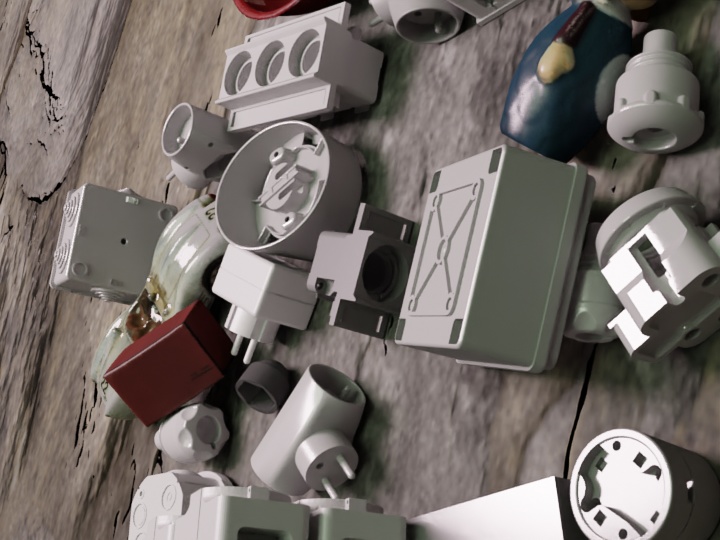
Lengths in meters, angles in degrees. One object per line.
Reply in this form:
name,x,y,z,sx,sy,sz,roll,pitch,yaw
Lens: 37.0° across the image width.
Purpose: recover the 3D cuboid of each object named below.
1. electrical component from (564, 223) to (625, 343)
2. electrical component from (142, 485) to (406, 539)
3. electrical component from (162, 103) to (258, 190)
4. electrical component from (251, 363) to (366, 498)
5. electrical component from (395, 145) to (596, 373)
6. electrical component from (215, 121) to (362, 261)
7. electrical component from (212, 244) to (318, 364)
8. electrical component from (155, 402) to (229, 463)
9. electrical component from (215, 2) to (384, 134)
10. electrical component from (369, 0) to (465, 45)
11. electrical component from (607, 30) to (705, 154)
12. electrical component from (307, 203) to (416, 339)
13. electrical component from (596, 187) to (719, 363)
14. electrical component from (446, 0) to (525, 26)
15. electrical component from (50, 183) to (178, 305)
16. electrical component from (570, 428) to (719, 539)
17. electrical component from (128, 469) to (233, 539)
electrical component,0.123,0.006,0.564,0.035,0.035,0.061,-11,65,47
electrical component,-0.059,0.171,0.616,0.186,0.105,0.060,140,137,-58
electrical component,-0.124,-0.090,0.859,0.079,0.077,0.043,-36,51,36
electrical component,-0.026,0.114,0.688,0.077,0.044,0.079,-58,41,16
electrical component,0.070,-0.004,0.584,0.109,0.056,0.108,171,113,-74
electrical component,-0.049,-0.055,0.766,0.099,0.064,0.099,-22,60,43
electrical component,-0.074,0.029,0.776,0.066,0.047,0.076,24,95,51
electrical component,-0.131,0.124,0.809,0.062,0.043,0.043,-19,61,45
electrical component,-0.044,-0.143,0.796,0.121,0.063,0.078,-3,73,49
electrical component,0.034,-0.193,0.740,0.079,0.043,0.077,-21,60,44
electrical component,0.155,-0.095,0.559,0.048,0.048,0.062,-15,58,46
electrical component,0.000,0.000,0.705,0.064,0.042,0.081,9,82,53
electrical component,0.150,-0.002,0.518,0.078,0.058,0.057,-48,48,27
electrical component,0.119,-0.244,0.646,0.186,0.060,0.105,-24,58,43
electrical component,-0.207,-0.021,0.914,0.048,0.100,0.099,-16,63,60
electrical component,0.134,0.105,0.501,0.055,0.047,0.055,-22,60,44
electrical component,-0.127,0.183,0.774,0.080,0.051,0.080,-22,60,43
